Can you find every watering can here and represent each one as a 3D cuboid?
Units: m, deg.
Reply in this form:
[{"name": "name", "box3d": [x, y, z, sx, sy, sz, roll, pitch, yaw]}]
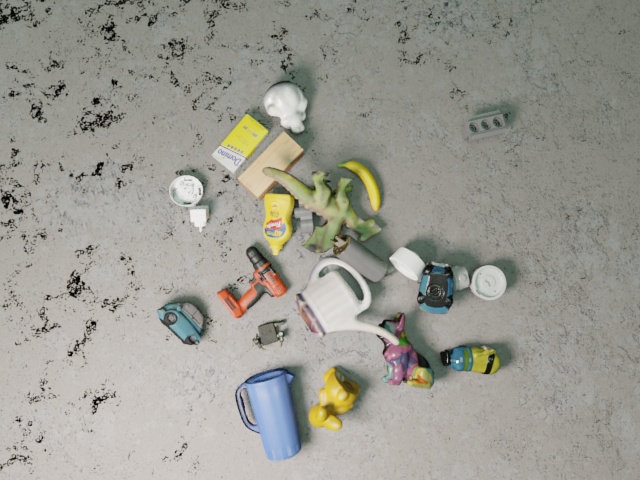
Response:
[{"name": "watering can", "box3d": [0.066, 0.216, 1.563, 0.225, 0.102, 0.352, -32, 68, -7]}]

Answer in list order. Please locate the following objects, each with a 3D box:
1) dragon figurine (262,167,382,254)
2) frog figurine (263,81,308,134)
[{"name": "dragon figurine", "box3d": [0.005, -0.079, 1.576, 0.410, 0.122, 0.244, 7, 86, -22]}, {"name": "frog figurine", "box3d": [-0.104, -0.419, 1.639, 0.138, 0.120, 0.161, -11, 73, -23]}]
